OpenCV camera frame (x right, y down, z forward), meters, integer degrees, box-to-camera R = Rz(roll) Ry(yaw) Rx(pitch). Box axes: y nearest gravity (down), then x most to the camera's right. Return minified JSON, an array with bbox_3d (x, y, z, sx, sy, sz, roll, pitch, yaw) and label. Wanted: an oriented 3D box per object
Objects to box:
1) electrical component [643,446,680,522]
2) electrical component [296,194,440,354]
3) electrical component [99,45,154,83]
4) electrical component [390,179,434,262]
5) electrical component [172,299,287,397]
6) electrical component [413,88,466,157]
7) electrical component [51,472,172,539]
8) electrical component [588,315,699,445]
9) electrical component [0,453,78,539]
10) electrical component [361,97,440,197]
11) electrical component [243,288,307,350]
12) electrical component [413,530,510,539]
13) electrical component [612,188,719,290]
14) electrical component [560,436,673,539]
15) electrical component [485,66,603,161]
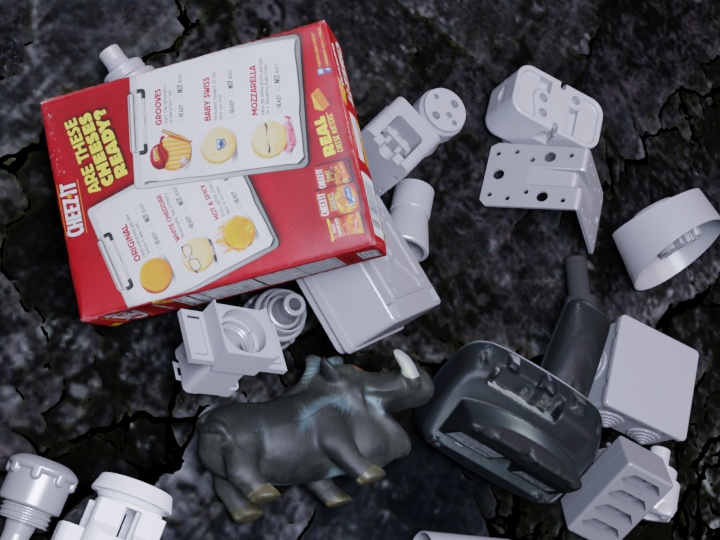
[{"bbox_3d":[0.258,0.185,0.941,0.043,0.043,0.062,26,63,-17],"label":"electrical component"},{"bbox_3d":[0.000,0.000,0.835,0.108,0.056,0.109,60,23,6],"label":"electrical component"},{"bbox_3d":[-0.178,-0.145,0.834,0.043,0.043,0.062,-36,90,-31],"label":"electrical component"},{"bbox_3d":[0.041,-0.044,0.912,0.044,0.044,0.065,23,60,-18],"label":"electrical component"},{"bbox_3d":[-0.098,0.059,0.770,0.081,0.064,0.042,13,45,-39],"label":"electrical component"},{"bbox_3d":[0.061,-0.129,0.941,0.045,0.055,0.045,9,70,-24],"label":"electrical component"},{"bbox_3d":[-0.161,0.173,0.728,0.078,0.058,0.057,26,66,-16],"label":"electrical component"},{"bbox_3d":[0.247,0.100,0.961,0.100,0.048,0.099,26,64,-17],"label":"electrical component"},{"bbox_3d":[-0.219,0.155,0.713,0.048,0.048,0.062,25,70,-17],"label":"electrical component"},{"bbox_3d":[0.019,-0.098,0.889,0.050,0.089,0.055,46,59,-6],"label":"electrical component"},{"bbox_3d":[-0.061,0.034,0.821,0.048,0.062,0.048,9,70,-24],"label":"electrical component"},{"bbox_3d":[0.080,0.245,0.831,0.077,0.044,0.079,11,69,-23],"label":"electrical component"},{"bbox_3d":[0.287,-0.030,0.999,0.099,0.099,0.064,-19,76,-30],"label":"electrical component"},{"bbox_3d":[0.212,0.176,0.909,0.047,0.083,0.075,29,25,-15],"label":"electrical component"},{"bbox_3d":[0.167,-0.139,0.995,0.095,0.059,0.053,24,64,-18],"label":"electrical component"}]
